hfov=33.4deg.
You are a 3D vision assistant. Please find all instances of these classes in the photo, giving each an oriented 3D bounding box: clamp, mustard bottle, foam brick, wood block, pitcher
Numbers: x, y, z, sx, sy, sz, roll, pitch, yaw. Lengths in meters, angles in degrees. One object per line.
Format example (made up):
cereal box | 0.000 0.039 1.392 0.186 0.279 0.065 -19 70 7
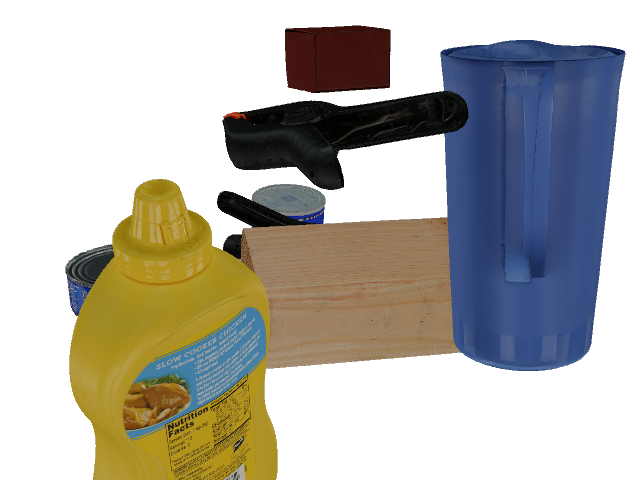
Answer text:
clamp | -0.017 0.004 1.168 0.210 0.036 0.164 16 19 -6
mustard bottle | -0.065 0.059 0.479 0.096 0.192 0.058 -28 43 -34
foam brick | 0.015 -0.156 0.918 0.078 0.051 0.053 -8 18 -28
wood block | 0.038 0.044 0.924 0.206 0.090 0.091 -3 35 -13
pitcher | 0.154 -0.027 0.805 0.149 0.243 0.145 -10 18 -31
clamp | -0.009 -0.061 0.652 0.172 0.039 0.120 0 17 41

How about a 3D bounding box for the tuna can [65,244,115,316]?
tuna can | -0.147 0.032 0.806 0.086 0.034 0.086 -2 21 0

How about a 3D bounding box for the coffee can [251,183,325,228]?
coffee can | -0.047 0.004 1.504 0.103 0.140 0.103 2 24 -1
